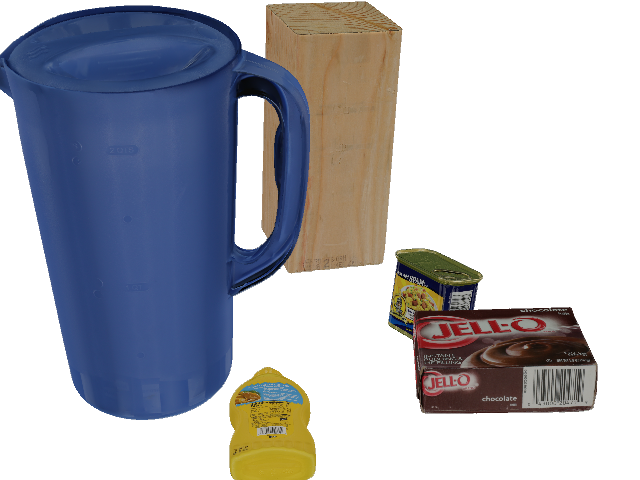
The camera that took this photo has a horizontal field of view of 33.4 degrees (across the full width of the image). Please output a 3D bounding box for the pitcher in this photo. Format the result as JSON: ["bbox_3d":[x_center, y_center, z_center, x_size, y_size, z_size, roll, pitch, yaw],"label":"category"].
[{"bbox_3d":[-0.101,-0.012,0.656,0.144,0.243,0.149,-24,39,-33],"label":"pitcher"}]

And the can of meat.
[{"bbox_3d":[0.121,0.064,1.150,0.057,0.084,0.102,-5,21,-35],"label":"can of meat"}]

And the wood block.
[{"bbox_3d":[0.006,-0.087,0.896,0.090,0.206,0.091,-6,28,-16],"label":"wood block"}]

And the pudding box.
[{"bbox_3d":[0.119,0.078,0.710,0.113,0.039,0.090,0,21,2],"label":"pudding box"}]

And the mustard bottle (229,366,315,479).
[{"bbox_3d":[-0.059,0.208,1.254,0.096,0.058,0.191,-3,27,-4],"label":"mustard bottle"}]
